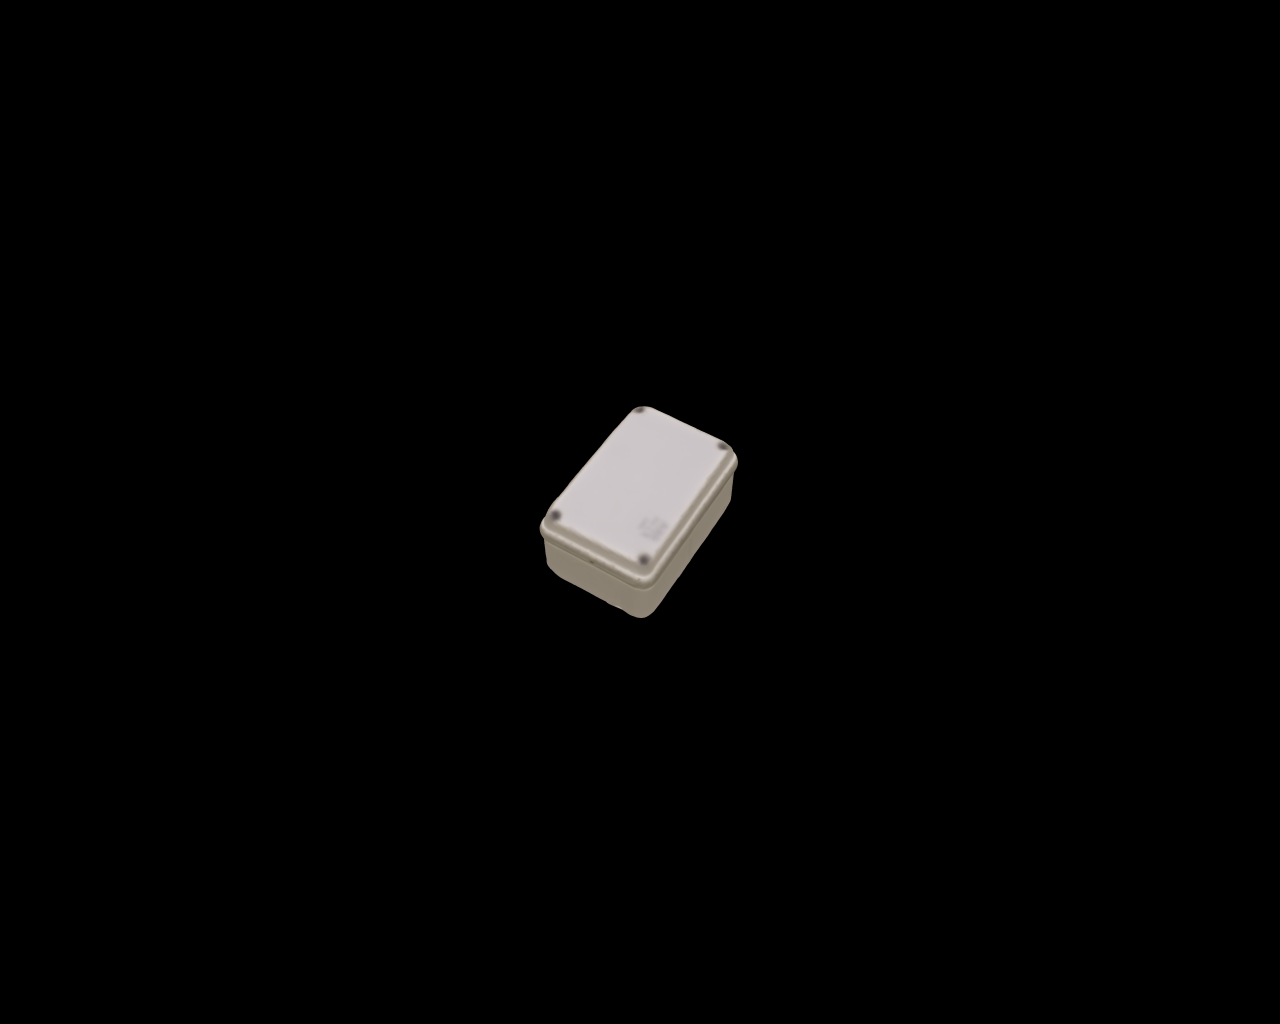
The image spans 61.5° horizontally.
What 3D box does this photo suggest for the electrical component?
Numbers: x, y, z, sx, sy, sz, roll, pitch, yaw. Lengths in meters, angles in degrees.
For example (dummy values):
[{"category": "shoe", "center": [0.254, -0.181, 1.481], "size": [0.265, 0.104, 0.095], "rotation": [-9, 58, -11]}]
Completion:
[{"category": "electrical component", "center": [0.001, -0.003, 0.650], "size": [0.078, 0.113, 0.057], "rotation": [27, -32, 18]}]
